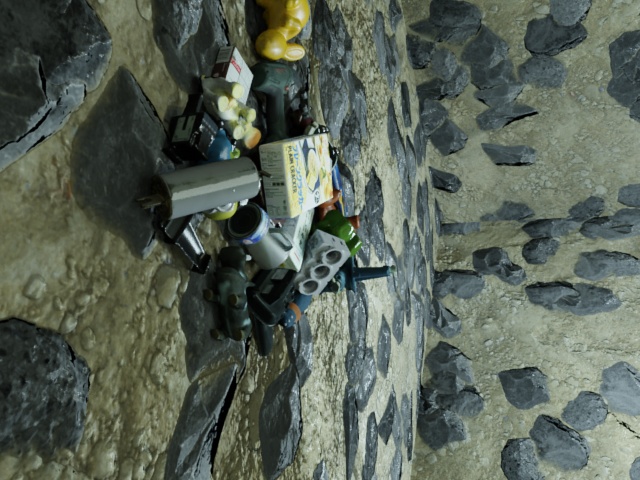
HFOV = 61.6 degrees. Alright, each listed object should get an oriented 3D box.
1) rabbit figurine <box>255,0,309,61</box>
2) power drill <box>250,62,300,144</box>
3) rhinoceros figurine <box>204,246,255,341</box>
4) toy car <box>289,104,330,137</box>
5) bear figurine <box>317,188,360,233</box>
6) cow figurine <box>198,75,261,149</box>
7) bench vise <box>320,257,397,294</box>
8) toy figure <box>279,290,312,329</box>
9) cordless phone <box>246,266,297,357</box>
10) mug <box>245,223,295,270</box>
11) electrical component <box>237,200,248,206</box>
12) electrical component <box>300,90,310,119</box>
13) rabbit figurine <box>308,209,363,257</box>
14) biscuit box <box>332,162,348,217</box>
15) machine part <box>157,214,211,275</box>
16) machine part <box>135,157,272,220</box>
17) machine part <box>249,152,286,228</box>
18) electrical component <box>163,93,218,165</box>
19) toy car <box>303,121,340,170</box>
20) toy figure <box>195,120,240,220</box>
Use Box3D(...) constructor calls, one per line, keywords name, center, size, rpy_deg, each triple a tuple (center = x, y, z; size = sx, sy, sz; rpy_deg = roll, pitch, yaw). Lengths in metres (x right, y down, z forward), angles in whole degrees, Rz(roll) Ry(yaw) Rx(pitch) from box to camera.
Box3D(name="rabbit figurine", center=(-0.102, -0.493, 1.273), size=(0.162, 0.122, 0.173), rpy_deg=(64, 44, -64))
Box3D(name="power drill", center=(-0.093, -0.321, 1.283), size=(0.232, 0.086, 0.207), rpy_deg=(-16, 108, -69))
Box3D(name="rhinoceros figurine", center=(-0.167, 0.107, 1.052), size=(0.112, 0.073, 0.190), rpy_deg=(-19, 105, -67))
Box3D(name="toy car", center=(-0.030, -0.299, 1.478), size=(0.202, 0.053, 0.089), rpy_deg=(30, 75, -66))
Box3D(name="bear figurine", center=(0.038, -0.095, 1.538), size=(0.120, 0.132, 0.195), rpy_deg=(-69, 156, -56))
Box3D(name="cow figurine", center=(-0.180, -0.246, 1.052), size=(0.068, 0.098, 0.167), rpy_deg=(-51, 151, -15))
Box3D(name="bench vise", center=(0.102, 0.099, 1.552), size=(0.223, 0.241, 0.128), rpy_deg=(6, 78, -85))
Box3D(name="toy figure", center=(-0.065, 0.170, 1.333), size=(0.057, 0.064, 0.154), rpy_deg=(-61, 174, 36))
Box3D(name="cordless phone", center=(-0.107, 0.163, 1.225), size=(0.146, 0.089, 0.184), rpy_deg=(-58, 152, -57))
Box3D(name="mug", center=(-0.116, 0.000, 1.163), size=(0.107, 0.110, 0.081), rpy_deg=(54, 42, -33))
Box3D(name="electrical component", center=(-0.166, -0.109, 1.068), size=(0.045, 0.078, 0.102), rpy_deg=(-14, 121, -56))
Box3D(name="electrical component", center=(-0.037, -0.335, 1.345), size=(0.094, 0.021, 0.063), rpy_deg=(60, 27, -80))
Box3D(name="rabbit figurine", center=(-0.003, -0.004, 1.412), size=(0.159, 0.170, 0.121), rpy_deg=(49, -4, 33))
Box3D(name="biscuit box", center=(0.034, -0.146, 1.619), size=(0.063, 0.059, 0.202), rpy_deg=(-63, 144, -52))
Box3D(name="machine part", center=(-0.234, 0.000, 0.940), size=(0.084, 0.039, 0.138), rpy_deg=(-77, 153, -47))
Box3D(name="machine part", center=(-0.191, -0.090, 0.904), size=(0.243, 0.079, 0.079), rpy_deg=(-20, 110, -35))
Box3D(name="machine part", center=(-0.121, -0.113, 1.222), size=(0.179, 0.056, 0.179), rpy_deg=(-2, 90, -70))
Box3D(name="electrical component", center=(-0.223, -0.195, 0.940), size=(0.047, 0.075, 0.119), rpy_deg=(52, 38, -55))
Box3D(name="toy car", center=(-0.002, -0.246, 1.447), size=(0.073, 0.056, 0.201), rpy_deg=(-63, 152, -10))
Box3D(name="toy figure", center=(-0.192, -0.128, 1.005), size=(0.089, 0.082, 0.180), rpy_deg=(-4, 89, -69))
